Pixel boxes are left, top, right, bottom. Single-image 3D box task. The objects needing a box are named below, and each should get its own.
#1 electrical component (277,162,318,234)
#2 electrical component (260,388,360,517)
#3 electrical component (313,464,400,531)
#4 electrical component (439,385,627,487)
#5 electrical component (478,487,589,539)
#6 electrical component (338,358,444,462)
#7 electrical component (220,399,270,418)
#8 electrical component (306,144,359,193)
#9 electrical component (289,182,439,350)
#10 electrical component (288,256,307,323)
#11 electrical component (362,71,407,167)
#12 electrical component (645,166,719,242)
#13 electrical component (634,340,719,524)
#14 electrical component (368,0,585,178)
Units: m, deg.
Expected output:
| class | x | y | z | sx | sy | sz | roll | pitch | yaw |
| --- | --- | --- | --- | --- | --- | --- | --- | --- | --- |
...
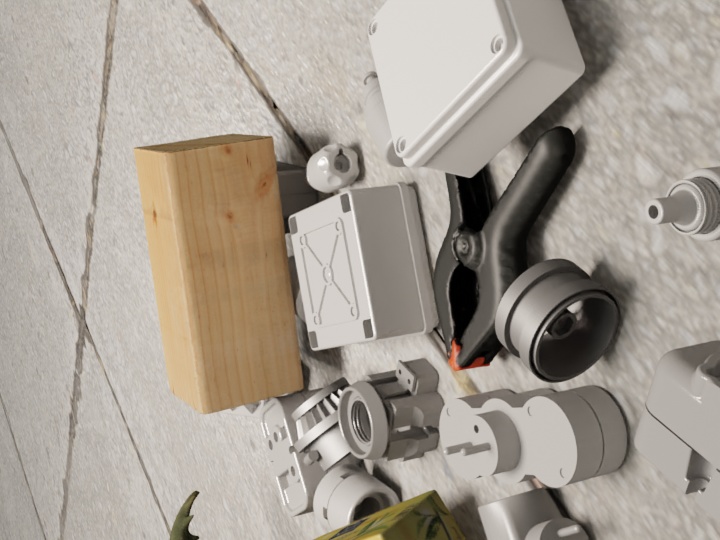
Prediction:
| class | x | y | z | sx | sy | sz | roll | pitch | yaw |
| --- | --- | --- | --- | --- | --- | --- | --- | --- | --- |
| electrical component | -0.074 | -0.051 | 0.923 | 0.083 | 0.047 | 0.075 | 19 | 114 | 59 |
| electrical component | -0.039 | 0.150 | 0.897 | 0.053 | 0.059 | 0.095 | -46 | 57 | 55 |
| electrical component | -0.001 | 0.186 | 0.844 | 0.047 | 0.055 | 0.055 | 17 | 112 | 55 |
| electrical component | 0.086 | 0.102 | 0.642 | 0.138 | 0.074 | 0.052 | -15 | 84 | 61 |
| electrical component | 0.112 | 0.170 | 0.643 | 0.079 | 0.044 | 0.077 | -42 | 61 | 57 |
| electrical component | 0.021 | 0.105 | 0.779 | 0.058 | 0.057 | 0.078 | 45 | 134 | 48 |
| electrical component | -0.097 | 0.096 | 0.985 | 0.075 | 0.083 | 0.047 | -67 | -18 | -67 |
| electrical component | -0.026 | -0.077 | 0.841 | 0.061 | 0.035 | 0.035 | -17 | 82 | 64 |
| electrical component | 0.000 | 0.000 | 0.790 | 0.109 | 0.056 | 0.108 | -17 | 82 | 61 |
| electrical component | -0.037 | 0.021 | 0.877 | 0.081 | 0.043 | 0.043 | 33 | 125 | 54 |
| electrical component | 0.022 | -0.106 | 0.739 | 0.078 | 0.040 | 0.040 | 62 | 146 | 31 |
| electrical component | 0.157 | -0.030 | 0.492 | 0.035 | 0.061 | 0.035 | 24 | 118 | 57 |
| electrical component | 0.177 | 0.075 | 0.490 | 0.095 | 0.054 | 0.059 | 44 | 134 | 48 |
| electrical component | 0.062 | -0.127 | 0.613 | 0.109 | 0.056 | 0.108 | -43 | 48 | 44 |
